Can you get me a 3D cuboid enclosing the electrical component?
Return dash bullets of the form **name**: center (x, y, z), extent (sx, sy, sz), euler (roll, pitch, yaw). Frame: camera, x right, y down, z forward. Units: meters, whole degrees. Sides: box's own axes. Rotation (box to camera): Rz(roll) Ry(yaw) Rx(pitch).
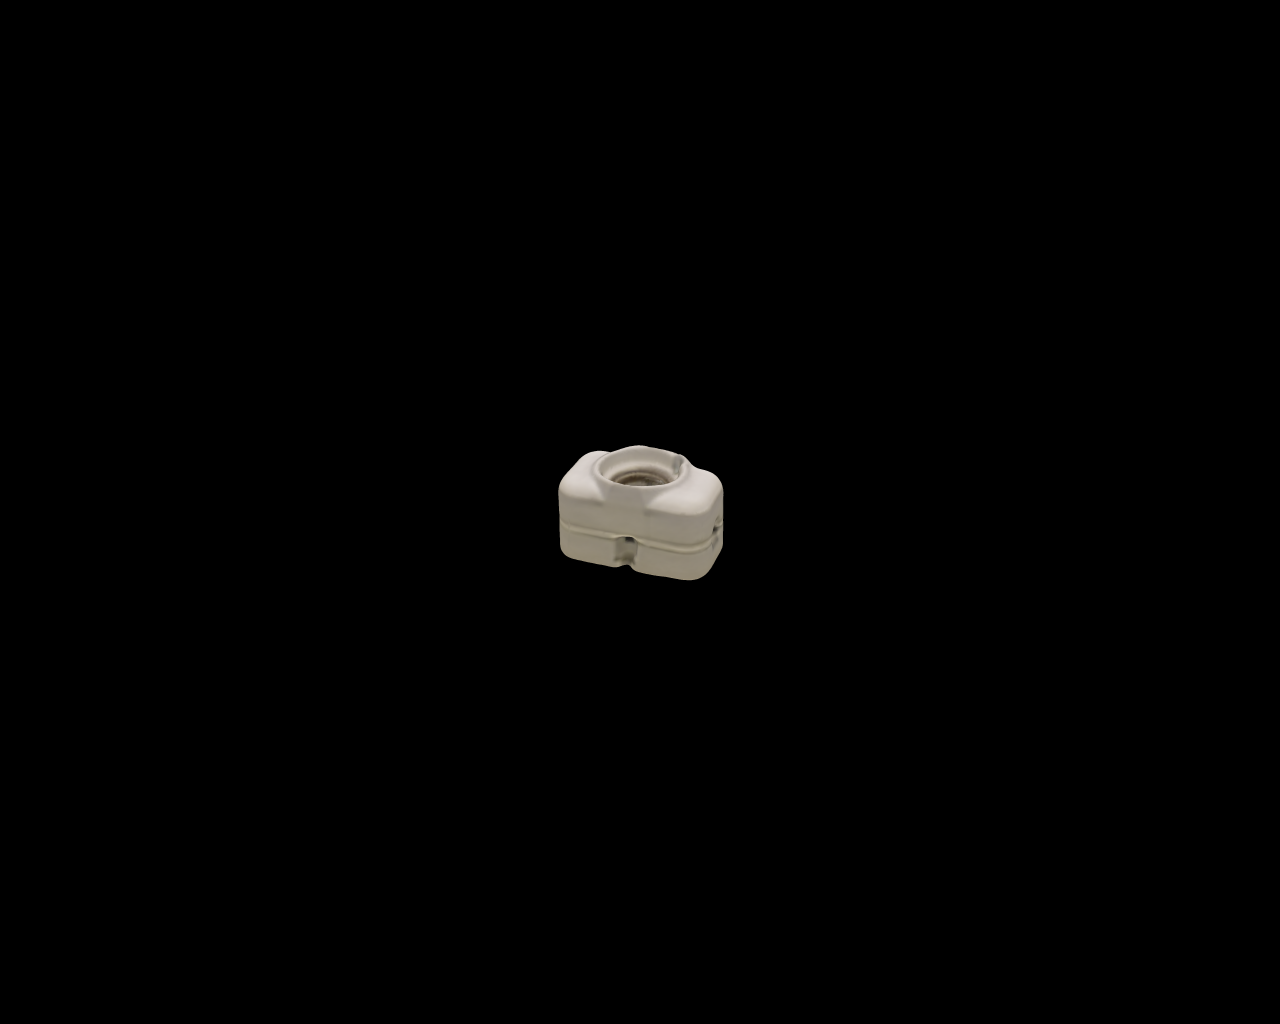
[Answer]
- **electrical component**: center (0.001, -0.003, 0.650), extent (0.095, 0.059, 0.054), euler (11, 32, 18)
